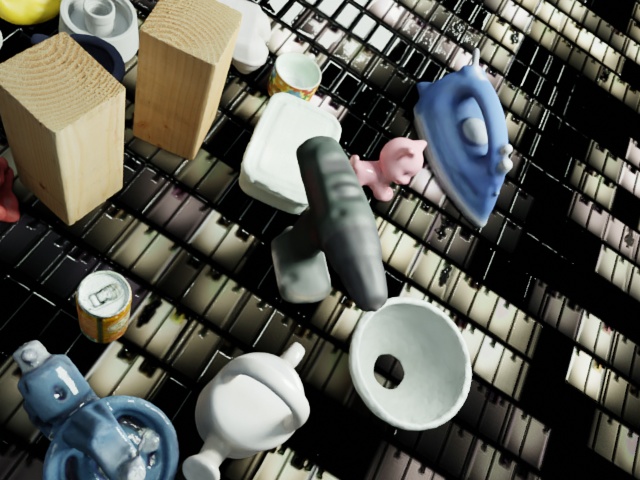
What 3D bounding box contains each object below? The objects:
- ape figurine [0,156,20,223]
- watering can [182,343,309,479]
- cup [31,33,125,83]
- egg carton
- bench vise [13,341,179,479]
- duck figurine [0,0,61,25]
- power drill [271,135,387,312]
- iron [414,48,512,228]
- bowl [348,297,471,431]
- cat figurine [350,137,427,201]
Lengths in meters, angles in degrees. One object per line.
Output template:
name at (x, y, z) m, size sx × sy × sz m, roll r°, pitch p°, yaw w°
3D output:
ape figurine at (-0.378, -0.067, 0.649) m, size 0.076 × 0.092 × 0.078 m, roll 22°, pitch 61°, yaw -10°
watering can at (-0.070, 0.176, 0.596) m, size 0.101 × 0.193 × 0.173 m, roll 22°, pitch 61°, yaw -10°
cup at (-0.312, -0.206, 0.735) m, size 0.118 × 0.094 × 0.092 m, roll 28°, pitch 60°, yaw -7°
egg carton at (-0.149, -0.316, 0.862) m, size 0.150 × 0.069 × 0.107 m, roll 13°, pitch 63°, yaw -15°
bench vise at (-0.219, 0.182, 0.522) m, size 0.207 × 0.219 × 0.122 m, roll 33°, pitch 60°, yaw -3°
duck figurine at (-0.396, -0.349, 0.773) m, size 0.077 × 0.086 × 0.105 m, roll 45°, pitch 60°, yaw 3°
power drill at (0.006, 0.002, 0.695) m, size 0.076 × 0.208 × 0.229 m, roll -5°, pitch 69°, yaw -22°
iron at (0.247, -0.163, 0.900) m, size 0.119 × 0.141 × 0.258 m, roll -8°, pitch 70°, yaw -23°
bowl at (0.105, 0.162, 0.738) m, size 0.168 × 0.074 × 0.167 m, roll 8°, pitch 64°, yaw -17°
cat figurine at (0.093, -0.110, 0.832) m, size 0.128 × 0.117 × 0.067 m, roll -4°, pitch 68°, yaw -22°
